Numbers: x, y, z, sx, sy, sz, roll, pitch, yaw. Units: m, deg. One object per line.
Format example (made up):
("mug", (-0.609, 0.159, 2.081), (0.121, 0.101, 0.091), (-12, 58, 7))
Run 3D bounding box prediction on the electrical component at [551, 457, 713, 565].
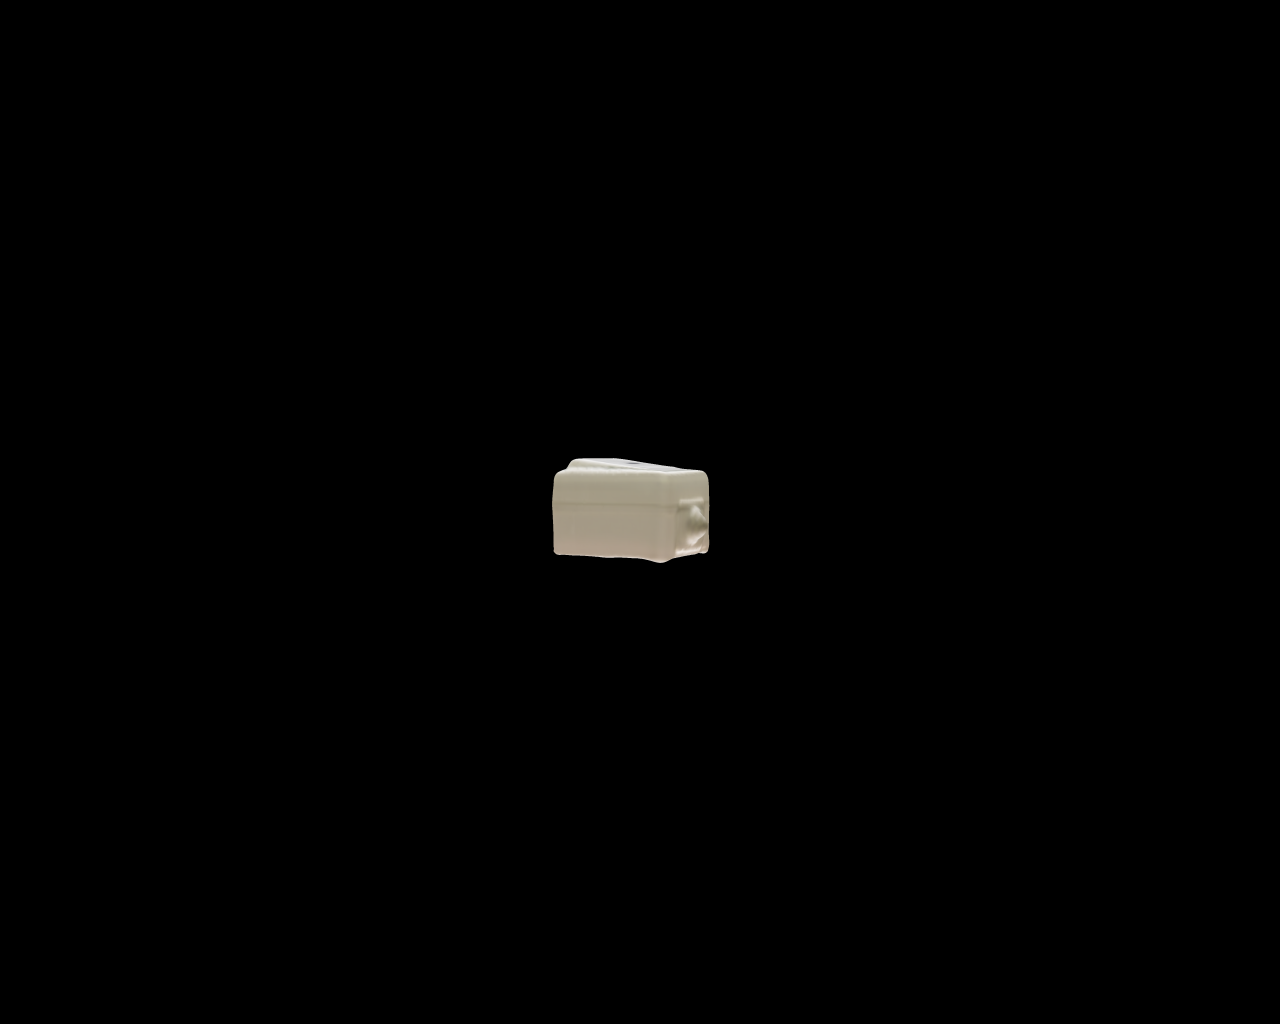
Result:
("electrical component", (0.001, -0.003, 0.650), (0.096, 0.061, 0.062), (2, 4, 31))
